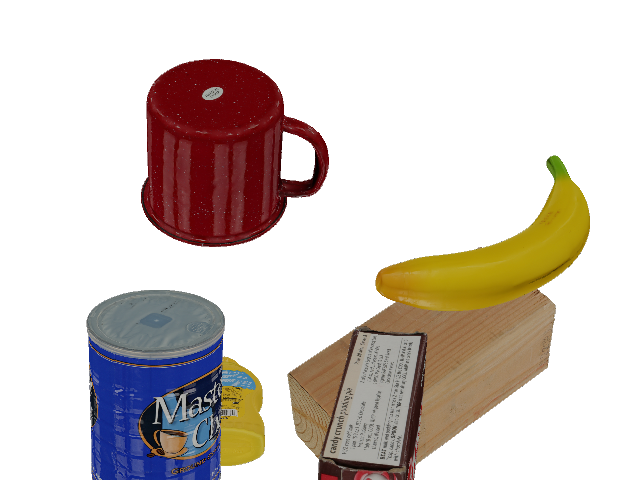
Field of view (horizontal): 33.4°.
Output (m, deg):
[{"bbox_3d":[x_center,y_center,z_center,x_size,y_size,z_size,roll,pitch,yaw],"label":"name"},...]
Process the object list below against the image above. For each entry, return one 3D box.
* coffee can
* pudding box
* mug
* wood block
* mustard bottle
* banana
[{"bbox_3d":[-0.126,0.122,0.823,0.103,0.140,0.103,3,22,-1],"label":"coffee can"},{"bbox_3d":[0.022,0.102,0.465,0.039,0.090,0.113,6,24,5],"label":"pudding box"},{"bbox_3d":[-0.053,-0.055,0.652,0.117,0.081,0.093,9,43,4],"label":"mug"},{"bbox_3d":[0.084,0.106,0.872,0.205,0.090,0.091,-31,51,-22],"label":"wood block"},{"bbox_3d":[-0.120,0.203,1.336,0.096,0.058,0.191,-3,26,-4],"label":"mustard bottle"},{"bbox_3d":[0.122,0.007,0.699,0.070,0.037,0.197,36,47,28],"label":"banana"}]
